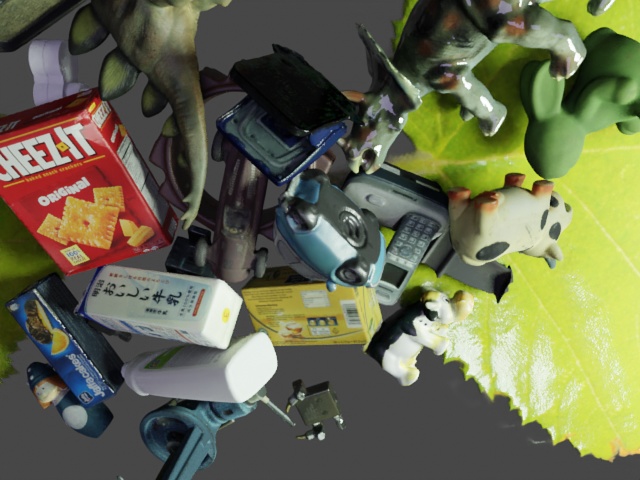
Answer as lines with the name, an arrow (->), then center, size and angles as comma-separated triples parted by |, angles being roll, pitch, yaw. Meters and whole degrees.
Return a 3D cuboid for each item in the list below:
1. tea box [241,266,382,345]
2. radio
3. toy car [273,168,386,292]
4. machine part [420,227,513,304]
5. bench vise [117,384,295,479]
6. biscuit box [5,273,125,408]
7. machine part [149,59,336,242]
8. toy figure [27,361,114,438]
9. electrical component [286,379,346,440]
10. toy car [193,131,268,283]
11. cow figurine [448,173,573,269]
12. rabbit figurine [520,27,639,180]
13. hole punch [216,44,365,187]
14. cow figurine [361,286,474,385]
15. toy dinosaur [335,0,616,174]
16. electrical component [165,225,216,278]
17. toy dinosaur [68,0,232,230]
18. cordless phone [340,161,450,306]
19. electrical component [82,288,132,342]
tea box -> -0.012, 0.088, 0.738 | 0.170, 0.068, 0.098 | -4, 112, 26
radio -> -0.355, -0.264, 0.567 | 0.230, 0.131, 0.073 | -6, 101, 40
toy car -> -0.001, -0.002, 0.643 | 0.161, 0.109, 0.103 | 39, 130, -23
machine part -> 0.209, 0.031, 0.753 | 0.139, 0.039, 0.084 | 32, 102, -7
bench vise -> -0.179, 0.283, 0.761 | 0.224, 0.241, 0.128 | -16, 112, 24
biscuit box -> -0.373, 0.152, 0.805 | 0.059, 0.063, 0.202 | -27, 106, 12
machine part -> -0.098, -0.108, 0.692 | 0.201, 0.087, 0.201 | 34, 107, -10
toy figure -> -0.398, 0.248, 0.845 | 0.154, 0.058, 0.064 | 42, 67, -10
electrical component -> -0.009, 0.264, 0.838 | 0.078, 0.045, 0.102 | -14, 108, 9
toy car -> -0.095, -0.041, 0.644 | 0.089, 0.053, 0.202 | 14, 110, 0
cow figurine -> 0.248, -0.017, 0.680 | 0.195, 0.086, 0.127 | -14, 119, -29
rabbit figurine -> 0.311, -0.155, 0.639 | 0.159, 0.121, 0.170 | 43, 103, -6
hole punch -> -0.038, -0.134, 0.583 | 0.142, 0.116, 0.092 | 43, 135, 13
cow figurine -> 0.139, 0.121, 0.774 | 0.098, 0.068, 0.167 | 37, 106, -4
toy dinosaur -> 0.166, -0.231, 0.564 | 0.192, 0.131, 0.404 | 30, 132, -18
electrical component -> -0.167, 0.029, 0.730 | 0.075, 0.048, 0.119 | 19, 152, -6
toy dinosaur -> -0.189, -0.252, 0.596 | 0.199, 0.105, 0.471 | -23, 84, 33
cordless phone -> 0.079, -0.007, 0.723 | 0.147, 0.089, 0.184 | 22, 113, -5
electrical component -> -0.319, 0.112, 0.810 | 0.094, 0.021, 0.063 | 32, 108, -9
